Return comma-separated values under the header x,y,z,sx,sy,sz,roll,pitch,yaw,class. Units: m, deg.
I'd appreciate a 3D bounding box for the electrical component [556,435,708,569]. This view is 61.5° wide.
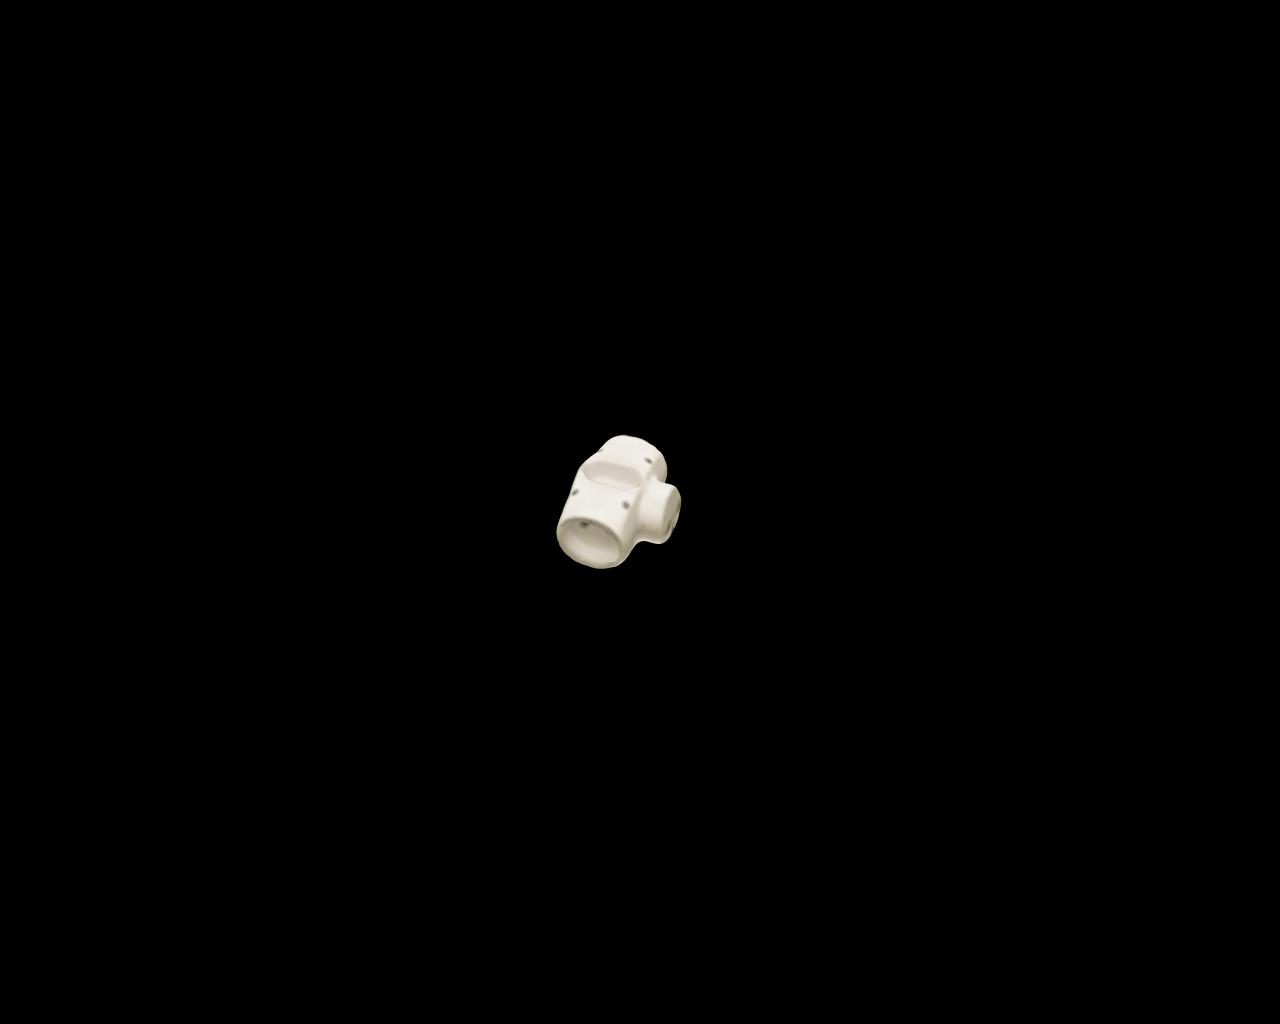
x,y,z,sx,sy,sz,roll,pitch,yaw,class
0.001,-0.003,0.650,0.079,0.043,0.077,15,47,15,electrical component
